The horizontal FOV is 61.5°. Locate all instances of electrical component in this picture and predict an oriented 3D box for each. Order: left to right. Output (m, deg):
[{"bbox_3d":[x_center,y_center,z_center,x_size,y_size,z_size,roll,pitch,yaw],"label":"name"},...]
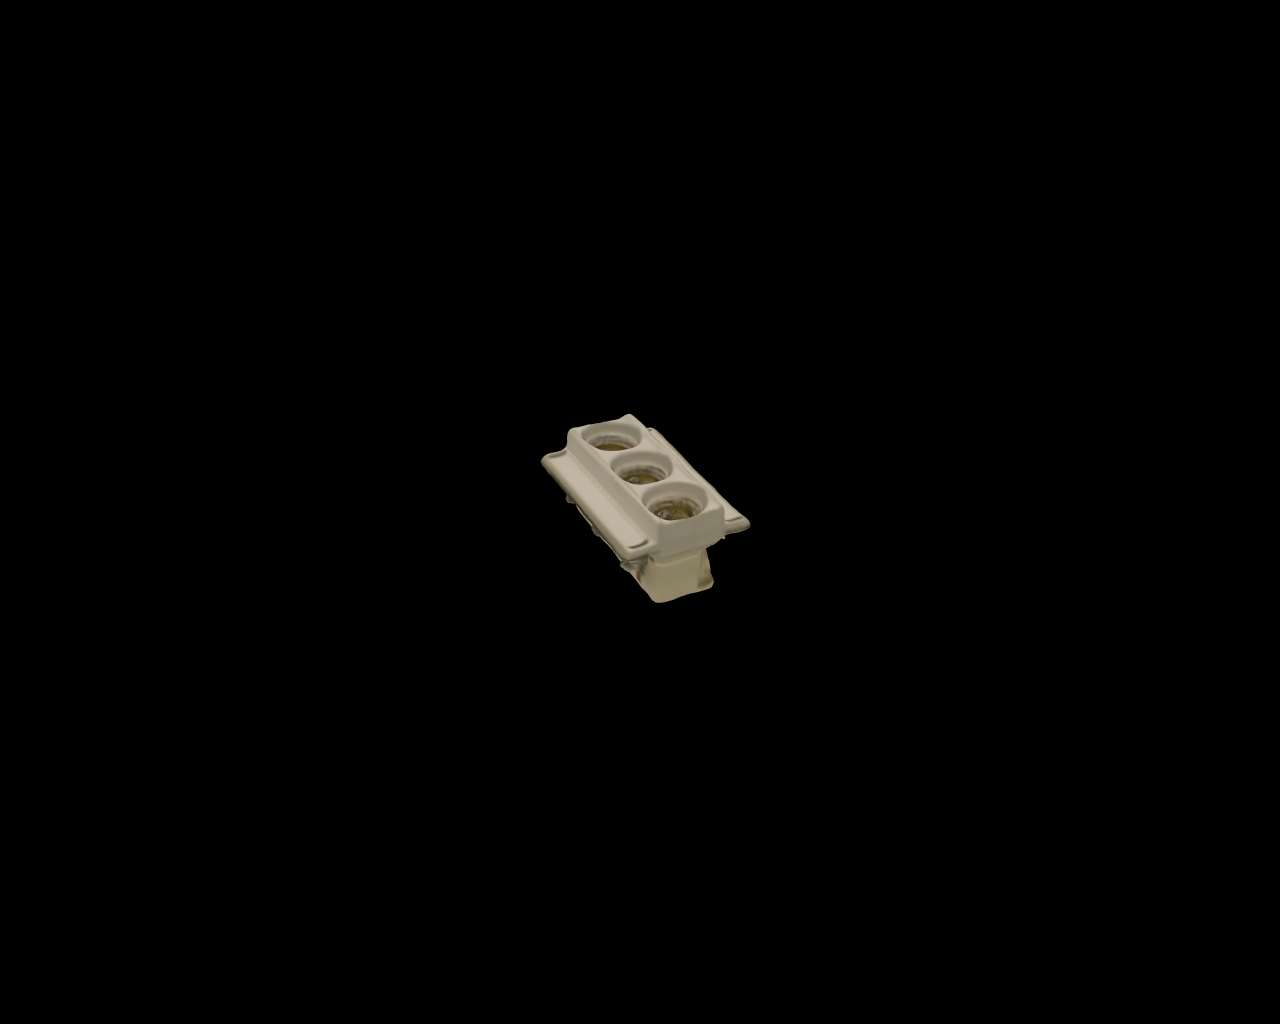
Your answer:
[{"bbox_3d":[0.001,-0.003,0.650,0.079,0.063,0.121,-16,37,-22],"label":"electrical component"}]
